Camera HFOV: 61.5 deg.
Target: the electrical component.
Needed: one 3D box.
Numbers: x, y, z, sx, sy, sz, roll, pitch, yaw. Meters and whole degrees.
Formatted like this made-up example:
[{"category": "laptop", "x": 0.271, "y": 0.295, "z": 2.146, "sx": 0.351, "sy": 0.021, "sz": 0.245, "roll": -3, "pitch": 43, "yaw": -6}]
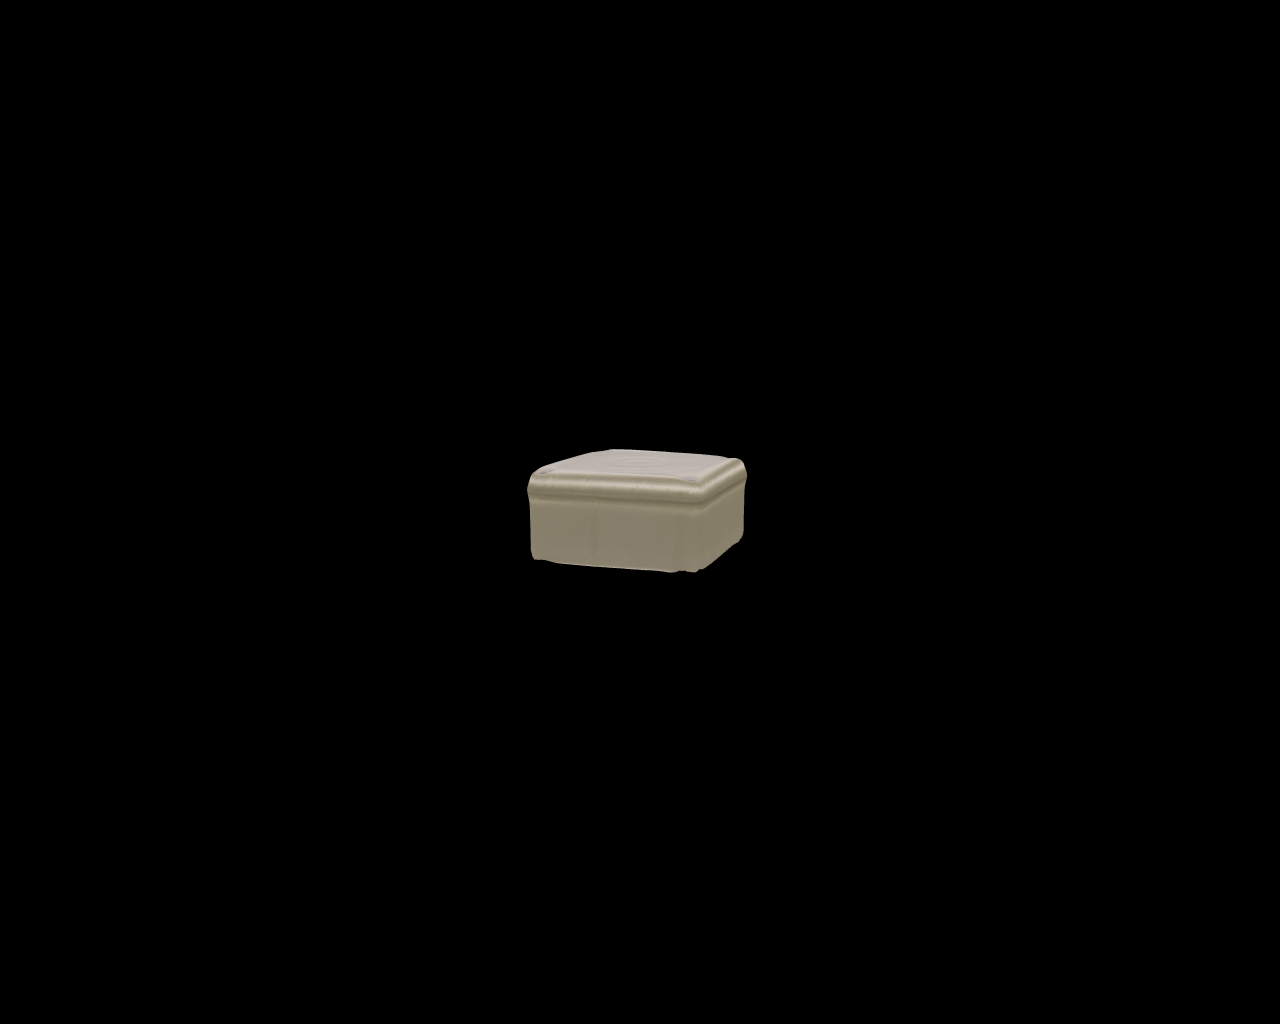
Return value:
[{"category": "electrical component", "x": 0.001, "y": -0.003, "z": 0.650, "sx": 0.109, "sy": 0.056, "sz": 0.109, "roll": 4, "pitch": 12, "yaw": 20}]
